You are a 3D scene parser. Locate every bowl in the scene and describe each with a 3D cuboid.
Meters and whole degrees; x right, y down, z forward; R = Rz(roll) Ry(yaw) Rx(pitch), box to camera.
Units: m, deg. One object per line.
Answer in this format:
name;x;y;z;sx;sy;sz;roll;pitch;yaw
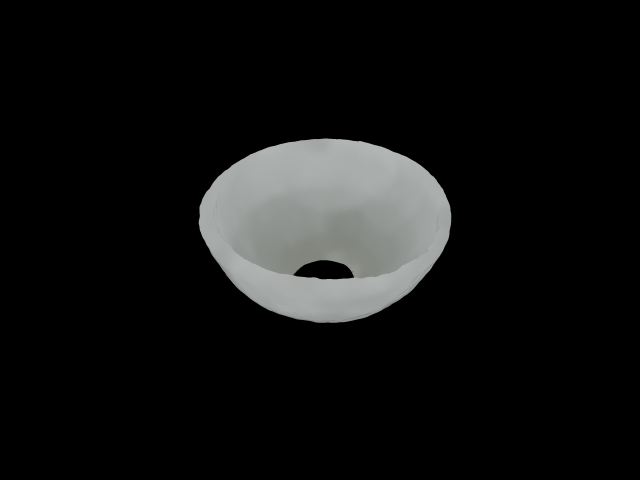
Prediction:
bowl;0.004;0.001;0.400;0.167;0.075;0.167;0;40;0
